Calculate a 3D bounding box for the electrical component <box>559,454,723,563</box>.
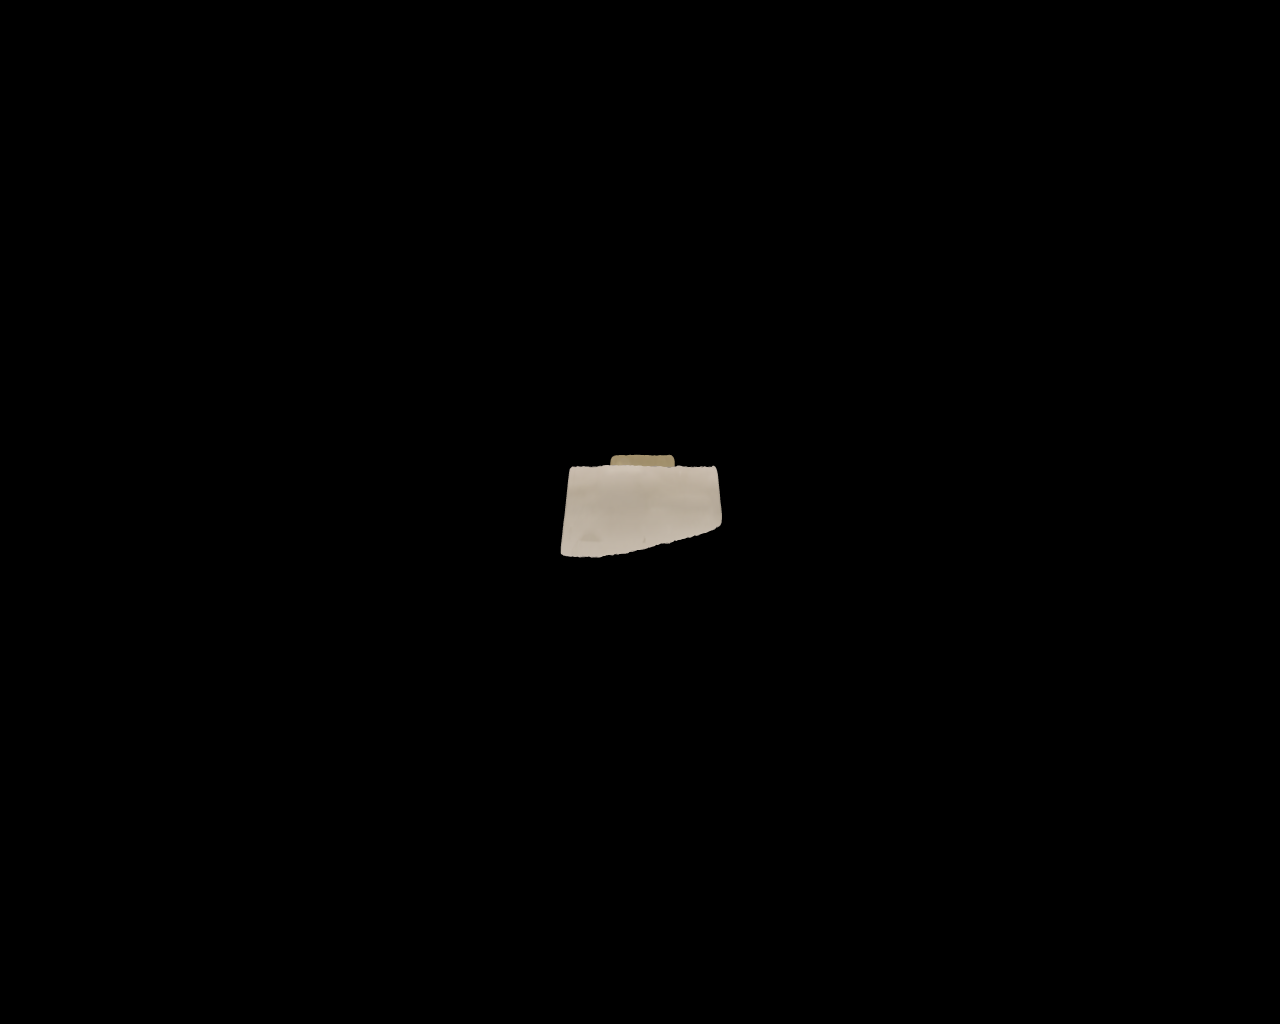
[{"bbox_3d":[0.001,-0.003,0.650,0.099,0.064,0.099,0,0,0],"label":"electrical component"}]
